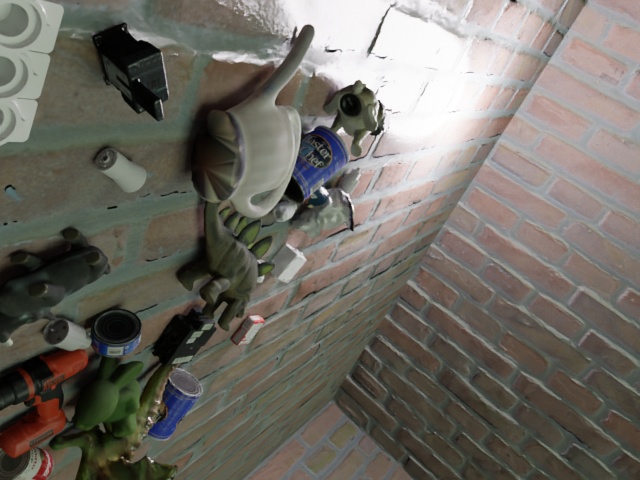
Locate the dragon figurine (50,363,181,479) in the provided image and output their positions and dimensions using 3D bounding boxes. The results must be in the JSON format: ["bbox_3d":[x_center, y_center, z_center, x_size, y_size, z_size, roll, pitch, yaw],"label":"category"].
[{"bbox_3d":[-0.395,0.440,1.089,0.416,0.245,0.119,-39,151,-26],"label":"dragon figurine"}]

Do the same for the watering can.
[{"bbox_3d":[-0.105,-0.189,0.865,0.227,0.105,0.341,-22,130,-52],"label":"watering can"}]

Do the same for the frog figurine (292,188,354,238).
[{"bbox_3d":[0.004,-0.067,1.333,0.159,0.124,0.136,-9,169,-5],"label":"frog figurine"}]
